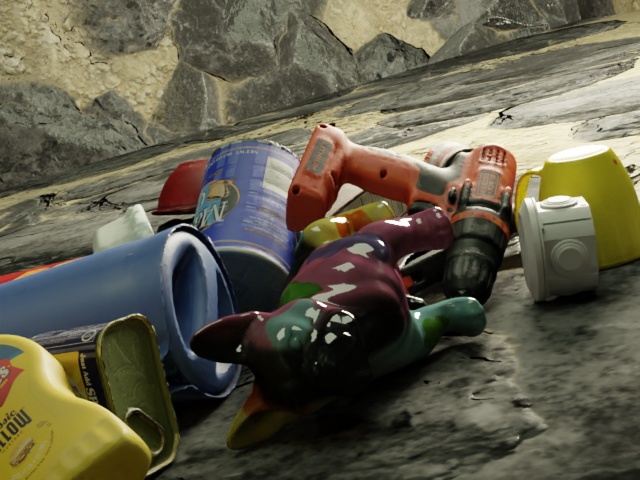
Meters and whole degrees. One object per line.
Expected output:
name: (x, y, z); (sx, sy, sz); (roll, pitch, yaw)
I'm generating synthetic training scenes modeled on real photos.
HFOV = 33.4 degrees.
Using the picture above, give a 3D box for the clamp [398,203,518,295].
clamp: (0.111, 0.011, 0.980); (0.171, 0.039, 0.120); (-26, 0, -38)

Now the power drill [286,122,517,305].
power drill: (0.069, -0.026, 0.908); (0.188, 0.057, 0.184); (13, 45, 7)

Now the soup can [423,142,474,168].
soup can: (0.162, -0.079, 1.248); (0.068, 0.068, 0.102); (-15, 12, -4)

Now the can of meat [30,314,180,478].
can of meat: (-0.149, 0.106, 0.702); (0.084, 0.102, 0.057); (-11, 5, 29)

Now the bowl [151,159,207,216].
bowl: (-0.107, -0.060, 1.177); (0.162, 0.055, 0.162); (-5, 0, 0)

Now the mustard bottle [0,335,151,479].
mustard bottle: (-0.189, 0.110, 0.638); (0.192, 0.058, 0.096); (31, 75, 40)

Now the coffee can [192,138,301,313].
coffee can: (-0.066, -0.008, 0.976); (0.103, 0.102, 0.140); (-10, 46, 19)

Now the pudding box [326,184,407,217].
pudding box: (0.041, -0.013, 0.999); (0.039, 0.090, 0.113); (11, 38, 42)

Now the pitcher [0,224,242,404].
pitcher: (-0.189, 0.073, 0.835); (0.243, 0.145, 0.149); (-14, -13, 18)

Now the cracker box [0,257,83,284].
cracker box: (-0.316, 0.077, 1.091); (0.214, 0.072, 0.164); (-12, 12, 15)

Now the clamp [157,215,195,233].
clamp: (-0.107, -0.013, 1.142); (0.164, 0.036, 0.210); (-12, 5, -20)
